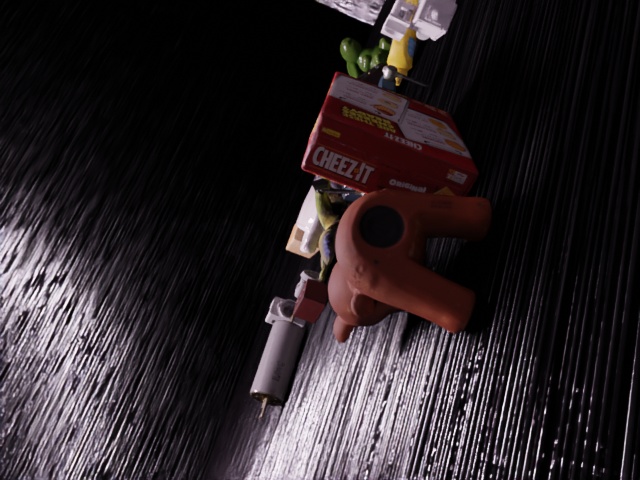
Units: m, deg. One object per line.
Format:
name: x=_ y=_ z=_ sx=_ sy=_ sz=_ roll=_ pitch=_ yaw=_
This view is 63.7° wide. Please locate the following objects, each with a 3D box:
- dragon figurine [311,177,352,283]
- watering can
dragon figurine: x=0.032 y=-0.013 z=1.080 sx=0.420 sy=0.122 sz=0.237 roll=-72 pitch=-11 yaw=-50
watering can: x=0.004 y=-0.067 z=1.324 sx=0.348 sy=0.104 sz=0.224 roll=-135 pitch=68 yaw=-85
